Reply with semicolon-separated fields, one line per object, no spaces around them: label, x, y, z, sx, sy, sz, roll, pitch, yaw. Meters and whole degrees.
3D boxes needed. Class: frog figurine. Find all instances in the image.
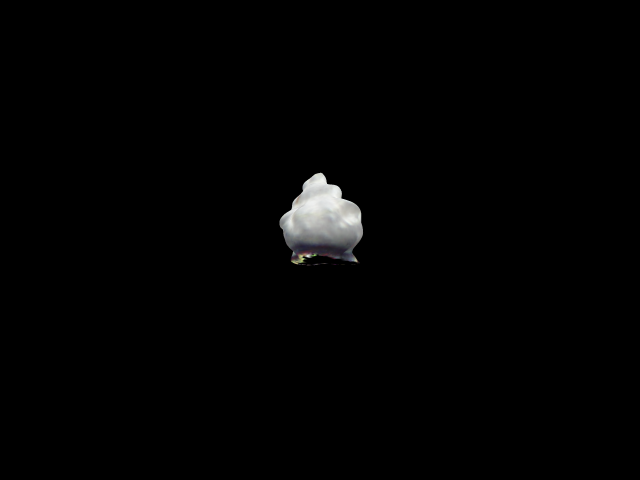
frog figurine;0.003;-0.043;0.850;0.137;0.161;0.121;-8;-17;27
